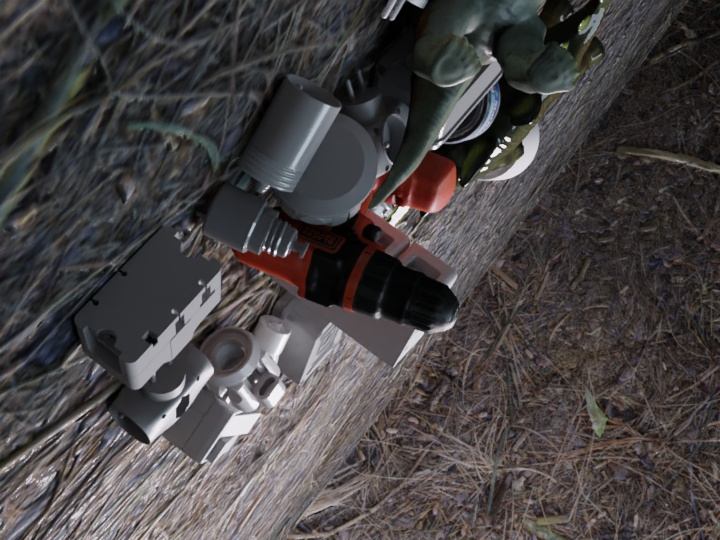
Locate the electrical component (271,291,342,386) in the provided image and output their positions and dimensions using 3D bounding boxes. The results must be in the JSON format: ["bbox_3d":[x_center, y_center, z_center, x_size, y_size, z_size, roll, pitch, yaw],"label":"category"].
[{"bbox_3d":[-0.057,0.059,1.146,0.078,0.057,0.113,-47,167,-36],"label":"electrical component"}]

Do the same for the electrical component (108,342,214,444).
[{"bbox_3d":[-0.154,0.086,0.833,0.077,0.043,0.079,-49,169,-27],"label":"electrical component"}]

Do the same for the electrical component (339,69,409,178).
[{"bbox_3d":[0.005,-0.120,0.858,0.077,0.044,0.079,-51,132,-46],"label":"electrical component"}]

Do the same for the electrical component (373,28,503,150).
[{"bbox_3d":[0.068,-0.168,0.926,0.113,0.078,0.057,-50,166,-26],"label":"electrical component"}]

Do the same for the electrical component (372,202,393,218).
[{"bbox_3d":[-0.002,-0.056,1.069,0.062,0.048,0.048,-48,170,1],"label":"electrical component"}]

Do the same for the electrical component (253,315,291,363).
[{"bbox_3d":[-0.096,0.079,1.082,0.065,0.044,0.044,-64,167,20],"label":"electrical component"}]

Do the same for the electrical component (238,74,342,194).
[{"bbox_3d":[-0.051,-0.088,0.738,0.081,0.043,0.043,-58,169,19],"label":"electrical component"}]

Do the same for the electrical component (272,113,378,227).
[{"bbox_3d":[-0.028,-0.073,0.794,0.080,0.080,0.051,-52,175,-13],"label":"electrical component"}]

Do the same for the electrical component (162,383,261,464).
[{"bbox_3d":[-0.139,0.142,1.030,0.061,0.061,0.096,-56,170,6],"label":"electrical component"}]

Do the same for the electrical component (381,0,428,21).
[{"bbox_3d":[0.038,-0.207,0.747,0.075,0.047,0.083,-58,169,17],"label":"electrical component"}]

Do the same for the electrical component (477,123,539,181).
[{"bbox_3d":[0.151,-0.156,1.270,0.108,0.108,0.060,-59,163,24],"label":"electrical component"}]

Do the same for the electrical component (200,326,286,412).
[{"bbox_3d":[-0.110,0.086,0.960,0.058,0.078,0.057,-54,148,-20],"label":"electrical component"}]

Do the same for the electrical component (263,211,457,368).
[{"bbox_3d":[0.000,0.000,0.951,0.062,0.150,0.089,-41,163,-48],"label":"electrical component"}]

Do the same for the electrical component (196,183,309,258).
[{"bbox_3d":[-0.073,-0.030,0.747,0.040,0.078,0.040,-155,-90,-90],"label":"electrical component"}]

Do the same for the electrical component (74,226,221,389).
[{"bbox_3d":[-0.136,0.026,0.702,0.089,0.050,0.055,-50,169,-25],"label":"electrical component"}]
